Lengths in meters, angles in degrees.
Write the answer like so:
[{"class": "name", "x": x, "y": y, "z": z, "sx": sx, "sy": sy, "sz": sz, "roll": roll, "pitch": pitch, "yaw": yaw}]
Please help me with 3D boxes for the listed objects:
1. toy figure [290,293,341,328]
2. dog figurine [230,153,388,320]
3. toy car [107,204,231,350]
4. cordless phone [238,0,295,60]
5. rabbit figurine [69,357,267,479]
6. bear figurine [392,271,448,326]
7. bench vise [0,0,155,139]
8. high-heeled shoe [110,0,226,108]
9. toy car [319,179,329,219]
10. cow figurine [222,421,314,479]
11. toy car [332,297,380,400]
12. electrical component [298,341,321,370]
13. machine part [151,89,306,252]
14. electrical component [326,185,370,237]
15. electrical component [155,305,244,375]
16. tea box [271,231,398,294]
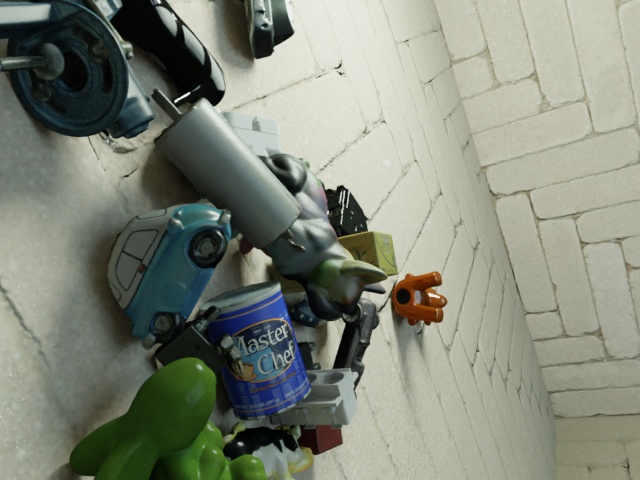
[{"class": "toy figure", "x": 0.003, "y": 0.109, "z": 0.871, "sx": 0.154, "sy": 0.058, "sz": 0.064, "roll": -11, "pitch": 108, "yaw": -65}, {"class": "dog figurine", "x": -0.001, "y": -0.002, "z": 0.720, "sx": 0.191, "sy": 0.219, "sz": 0.108, "roll": -62, "pitch": 168, "yaw": -18}, {"class": "toy car", "x": -0.164, "y": 0.024, "z": 0.556, "sx": 0.103, "sy": 0.109, "sz": 0.161, "roll": 30, "pitch": 86, "yaw": -12}, {"class": "cordless phone", "x": -0.134, "y": -0.379, "z": 0.837, "sx": 0.184, "sy": 0.089, "sz": 0.146, "roll": 7, "pitch": 73, "yaw": -49}, {"class": "rabbit figurine", "x": -0.143, "y": 0.190, "z": 0.500, "sx": 0.159, "sy": 0.121, "sz": 0.170, "roll": -14, "pitch": 115, "yaw": -34}, {"class": "bear figurine", "x": 0.254, "y": 0.145, "z": 1.261, "sx": 0.195, "sy": 0.132, "sz": 0.120, "roll": 20, "pitch": 68, "yaw": -51}, {"class": "bench vise", "x": -0.245, "y": -0.183, "z": 0.473, "sx": 0.241, "sy": 0.129, "sz": 0.223, "roll": -62, "pitch": 137, "yaw": -65}, {"class": "high-heeled shoe", "x": -0.194, "y": -0.271, "z": 0.660, "sx": 0.145, "sy": 0.086, "sz": 0.248, "roll": -67, "pitch": 140, "yaw": -53}, {"class": "toy car", "x": -0.010, "y": -0.025, "z": 0.916, "sx": 0.073, "sy": 0.056, "sz": 0.201, "roll": -31, "pitch": 103, "yaw": -64}, {"class": "cow figurine", "x": -0.071, "y": 0.266, "z": 0.667, "sx": 0.167, "sy": 0.068, "sz": 0.098, "roll": 4, "pitch": 69, "yaw": -62}, {"class": "toy car", "x": 0.051, "y": 0.194, "z": 0.881, "sx": 0.089, "sy": 0.053, "sz": 0.202, "roll": 37, "pitch": 68, "yaw": -62}, {"class": "electrical component", "x": -0.028, "y": 0.191, "z": 0.822, "sx": 0.094, "sy": 0.021, "sz": 0.063, "roll": -17, "pitch": 94, "yaw": -63}, {"class": "machine part", "x": -0.102, "y": -0.073, "z": 0.612, "sx": 0.243, "sy": 0.079, "sz": 0.079, "roll": 47, "pitch": 37, "yaw": -18}, {"class": "electrical component", "x": 0.044, "y": -0.019, "z": 1.013, "sx": 0.114, "sy": 0.058, "sz": 0.134, "roll": 46, "pitch": 39, "yaw": -41}, {"class": "electrical component", "x": -0.132, "y": 0.131, "z": 0.583, "sx": 0.102, "sy": 0.045, "sz": 0.078, "roll": -36, "pitch": 102, "yaw": -13}, {"class": "tea box", "x": 0.023, "y": 0.036, "z": 0.818, "sx": 0.098, "sy": 0.170, "sz": 0.068, "roll": 7, "pitch": 72, "yaw": -68}]
